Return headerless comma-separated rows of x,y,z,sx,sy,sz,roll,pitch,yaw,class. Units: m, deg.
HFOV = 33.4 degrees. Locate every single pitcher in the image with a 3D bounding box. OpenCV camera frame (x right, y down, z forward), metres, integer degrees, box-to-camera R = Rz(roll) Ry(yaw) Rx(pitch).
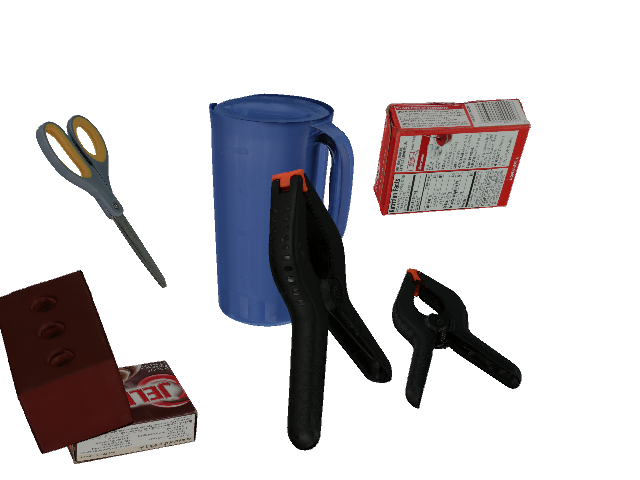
-0.048,-0.032,1.163,0.145,0.243,0.149,-1,20,-8,pitcher

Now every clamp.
0.132,0.097,1.096,0.120,0.171,0.039,2,-44,-13,clamp
0.003,0.047,0.862,0.036,0.210,0.164,-10,1,27,clamp

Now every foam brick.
-0.140,0.065,0.580,0.053,0.051,0.078,-19,43,-15,foam brick

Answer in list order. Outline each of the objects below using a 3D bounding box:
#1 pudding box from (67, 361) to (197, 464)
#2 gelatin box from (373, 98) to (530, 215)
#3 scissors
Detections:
-0.177,0.152,0.954,0.113,0.039,0.090,-9,27,-24,pudding box
0.083,-0.054,0.687,0.089,0.030,0.073,-4,-42,-9,gelatin box
-0.212,-0.049,1.093,0.016,0.201,0.096,-27,26,27,scissors
